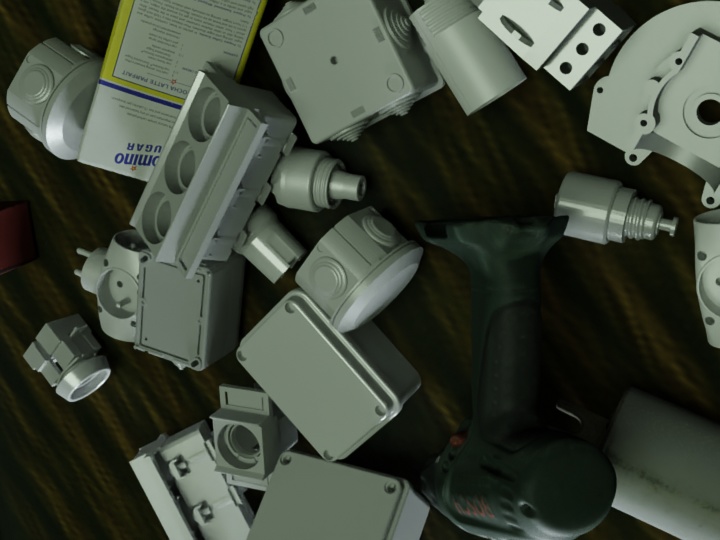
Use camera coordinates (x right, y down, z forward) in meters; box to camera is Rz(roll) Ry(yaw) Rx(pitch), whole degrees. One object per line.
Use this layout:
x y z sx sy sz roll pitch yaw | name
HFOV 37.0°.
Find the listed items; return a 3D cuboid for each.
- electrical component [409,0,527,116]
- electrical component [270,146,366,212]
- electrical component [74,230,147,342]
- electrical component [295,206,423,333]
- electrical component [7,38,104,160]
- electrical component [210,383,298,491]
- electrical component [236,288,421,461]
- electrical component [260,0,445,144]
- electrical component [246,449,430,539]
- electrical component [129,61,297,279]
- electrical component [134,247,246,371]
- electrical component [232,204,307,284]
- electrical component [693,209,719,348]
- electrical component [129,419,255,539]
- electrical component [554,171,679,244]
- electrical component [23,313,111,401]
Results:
0.064 -0.141 0.668 0.043 0.043 0.081 -31 92 30 | electrical component
-0.027 -0.061 0.739 0.062 0.043 0.043 11 111 20 | electrical component
-0.190 0.006 0.838 0.079 0.044 0.077 21 115 18 | electrical component
0.000 0.000 0.725 0.051 0.080 0.080 45 120 13 | electrical component
-0.212 -0.126 0.787 0.051 0.080 0.080 34 118 18 | electrical component
-0.077 0.121 0.811 0.042 0.064 0.081 7 109 24 | electrical component
-0.023 0.070 0.771 0.113 0.057 0.078 48 120 4 | electrical component
-0.007 -0.138 0.699 0.100 0.048 0.099 -24 94 31 | electrical component
-0.021 0.195 0.768 0.109 0.056 0.108 9 65 31 | electrical component
-0.097 -0.065 0.722 0.078 0.063 0.121 49 121 37 | electrical component
-0.125 0.028 0.805 0.062 0.061 0.096 16 113 21 | electrical component
-0.066 -0.018 0.774 0.046 0.040 0.040 45 120 1 | electrical component
0.240 0.003 0.629 0.079 0.044 0.077 -4 104 27 | electrical component
-0.122 0.186 0.849 0.063 0.078 0.121 -26 94 1 | electrical component
0.155 -0.035 0.660 0.078 0.040 0.040 15 112 21 | electrical component
-0.238 0.074 0.884 0.055 0.048 0.066 49 120 13 | electrical component
